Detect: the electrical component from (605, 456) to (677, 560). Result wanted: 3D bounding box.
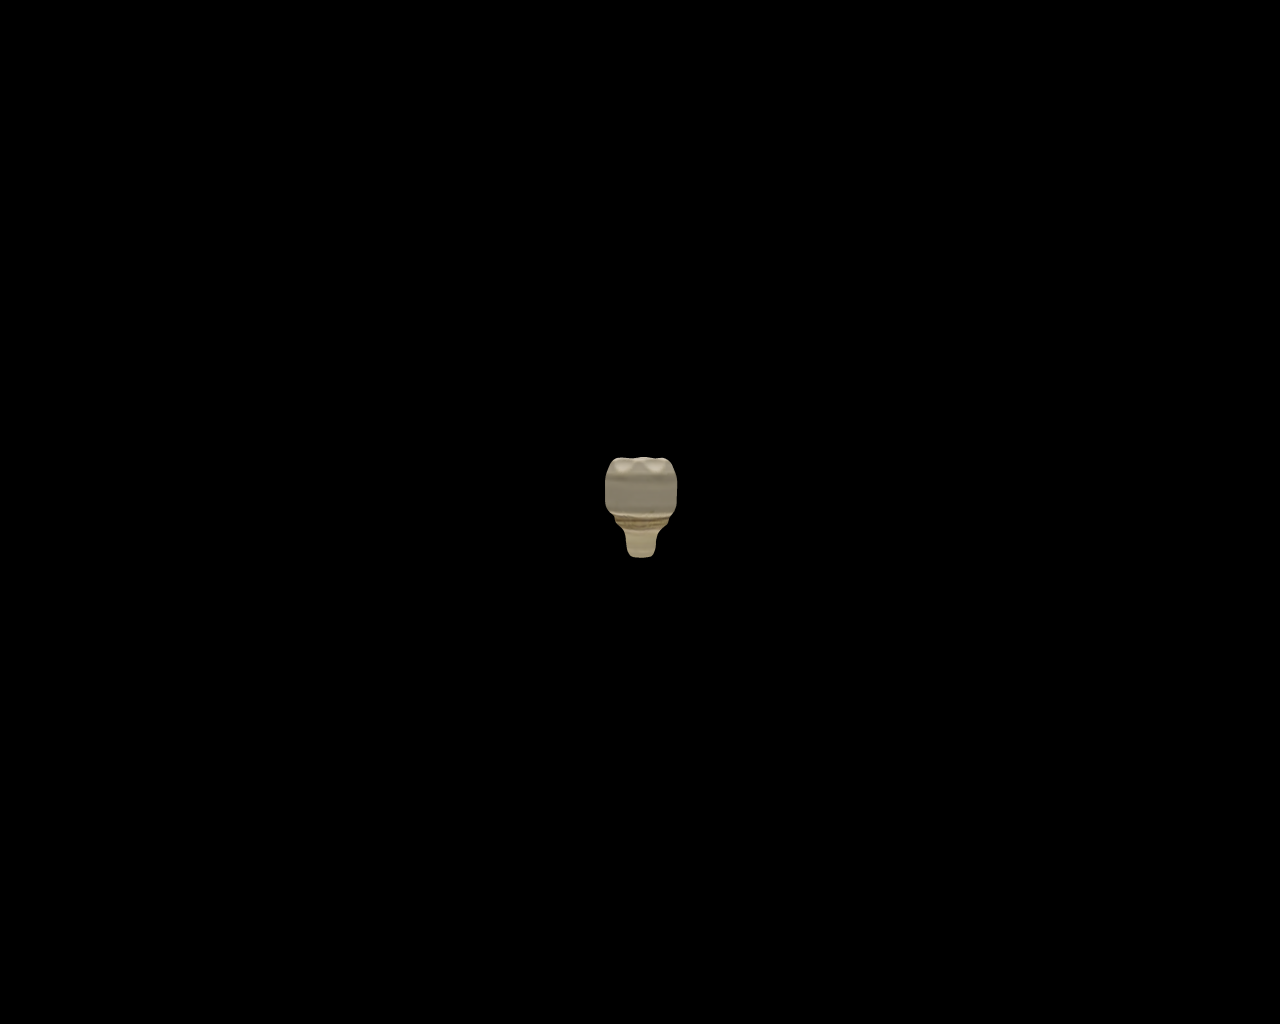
[{"bbox_3d":[0.001,-0.003,0.650,0.043,0.062,0.043,0,4,0],"label":"electrical component"}]
